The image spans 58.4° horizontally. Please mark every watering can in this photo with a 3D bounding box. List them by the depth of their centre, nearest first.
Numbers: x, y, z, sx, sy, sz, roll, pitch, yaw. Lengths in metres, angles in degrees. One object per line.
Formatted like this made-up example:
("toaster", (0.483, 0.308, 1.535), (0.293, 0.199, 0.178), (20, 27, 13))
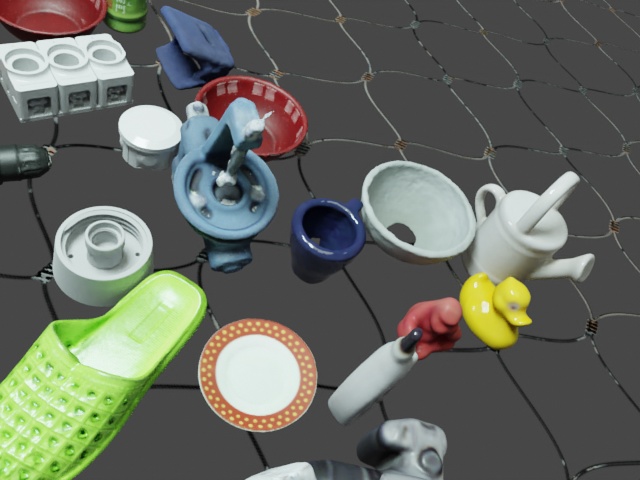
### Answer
("watering can", (0.286, -0.014, 0.769), (0.173, 0.194, 0.101), (32, 50, 4))

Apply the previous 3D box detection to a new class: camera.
("camera", (0.052, 0.237, 0.548), (0.137, 0.100, 0.143), (17, 50, -9))

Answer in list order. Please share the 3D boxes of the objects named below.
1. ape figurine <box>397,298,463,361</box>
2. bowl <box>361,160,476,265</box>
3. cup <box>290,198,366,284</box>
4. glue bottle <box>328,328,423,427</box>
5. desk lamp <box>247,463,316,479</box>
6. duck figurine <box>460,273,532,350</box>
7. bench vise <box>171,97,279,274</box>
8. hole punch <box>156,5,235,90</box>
("ape figurine", (0.139, 0.101, 0.691), (0.078, 0.092, 0.076), (20, 50, -6))
("bowl", (0.125, -0.026, 0.793), (0.168, 0.074, 0.167), (11, 52, -14))
("cup", (0.007, 0.003, 0.711), (0.091, 0.095, 0.118), (38, 50, 9))
("glue bottle", (0.066, 0.133, 0.585), (0.078, 0.173, 0.037), (-26, 67, -34))
("desk lamp", (-0.031, 0.263, 0.421), (0.118, 0.213, 0.203), (-10, 59, -27))
("duck figurine", (0.236, 0.081, 0.748), (0.078, 0.086, 0.104), (-9, 58, -27))
("bench vise", (-0.123, -0.094, 0.651), (0.122, 0.219, 0.207), (-27, 68, -35))
("hole punch", (-0.185, -0.294, 0.862), (0.101, 0.091, 0.108), (-16, 62, -30))
